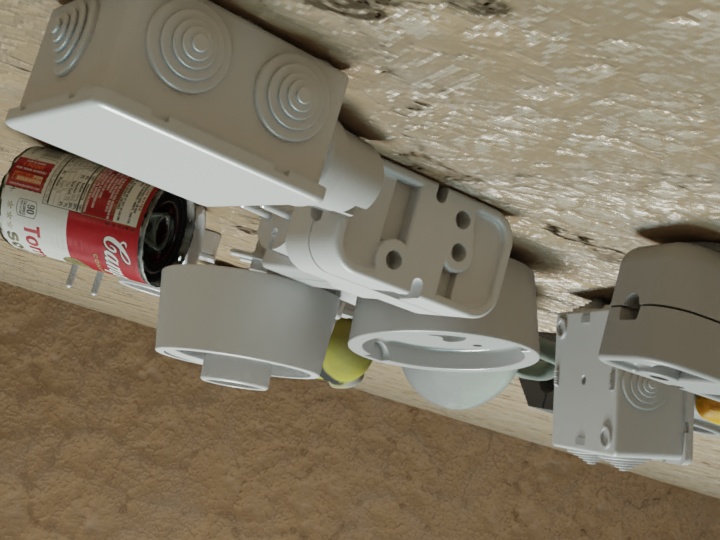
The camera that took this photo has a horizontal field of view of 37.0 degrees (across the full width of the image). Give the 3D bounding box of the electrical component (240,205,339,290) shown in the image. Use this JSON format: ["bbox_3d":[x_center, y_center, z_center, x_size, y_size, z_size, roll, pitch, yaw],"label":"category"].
[{"bbox_3d":[-0.027,-0.022,0.562,0.077,0.047,0.066,23,169,-38],"label":"electrical component"}]

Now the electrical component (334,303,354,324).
[{"bbox_3d":[-0.042,0.014,0.791,0.078,0.058,0.057,18,169,-14],"label":"electrical component"}]

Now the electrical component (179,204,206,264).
[{"bbox_3d":[-0.133,-0.024,0.726,0.047,0.055,0.055,12,171,2],"label":"electrical component"}]

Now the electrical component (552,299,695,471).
[{"bbox_3d":[0.153,0.066,0.635,0.048,0.099,0.100,5,174,-14],"label":"electrical component"}]

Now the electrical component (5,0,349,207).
[{"bbox_3d":[-0.064,-0.060,0.381,0.100,0.048,0.100,22,169,-34],"label":"electrical component"}]

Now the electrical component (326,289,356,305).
[{"bbox_3d":[0.000,0.000,0.666,0.043,0.043,0.081,7,168,44],"label":"electrical component"}]

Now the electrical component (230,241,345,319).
[{"bbox_3d":[-0.050,-0.003,0.727,0.077,0.047,0.066,13,171,16],"label":"electrical component"}]

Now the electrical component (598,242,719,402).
[{"bbox_3d":[0.160,0.024,0.475,0.095,0.059,0.054,19,171,-18],"label":"electrical component"}]

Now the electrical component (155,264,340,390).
[{"bbox_3d":[-0.070,0.039,0.641,0.108,0.060,0.108,9,169,2],"label":"electrical component"}]

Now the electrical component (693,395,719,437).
[{"bbox_3d":[0.207,0.069,0.679,0.054,0.059,0.095,21,170,-32],"label":"electrical component"}]

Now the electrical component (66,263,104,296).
[{"bbox_3d":[-0.187,-0.021,0.765,0.083,0.075,0.047,21,170,-29],"label":"electrical component"}]

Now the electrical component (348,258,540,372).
[{"bbox_3d":[0.049,0.018,0.613,0.108,0.060,0.108,5,164,1],"label":"electrical component"}]

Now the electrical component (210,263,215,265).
[{"bbox_3d":[-0.131,0.017,1.013,0.077,0.043,0.079,9,169,38],"label":"electrical component"}]

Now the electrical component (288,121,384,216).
[{"bbox_3d":[-0.016,-0.043,0.440,0.040,0.040,0.046,11,176,31],"label":"electrical component"}]

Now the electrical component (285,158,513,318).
[{"bbox_3d":[0.016,-0.014,0.513,0.095,0.053,0.059,21,170,-30],"label":"electrical component"}]

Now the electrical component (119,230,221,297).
[{"bbox_3d":[-0.154,-0.010,0.836,0.078,0.057,0.058,16,171,-3],"label":"electrical component"}]
